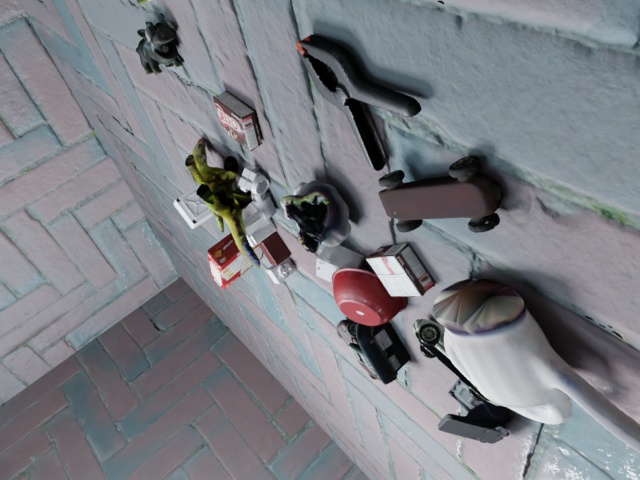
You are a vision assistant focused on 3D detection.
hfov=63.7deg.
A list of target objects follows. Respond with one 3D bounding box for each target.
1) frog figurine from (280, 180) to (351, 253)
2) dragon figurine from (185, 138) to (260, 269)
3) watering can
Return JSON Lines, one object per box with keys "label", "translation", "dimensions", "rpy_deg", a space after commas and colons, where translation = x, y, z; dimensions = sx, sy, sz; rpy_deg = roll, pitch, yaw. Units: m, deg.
{"label": "frog figurine", "translation": [0.003, -0.050, 0.989], "dimensions": [0.138, 0.121, 0.160], "rpy_deg": [40, -167, 9]}
{"label": "dragon figurine", "translation": [-0.252, -0.091, 1.337], "dimensions": [0.240, 0.123, 0.414], "rpy_deg": [124, 125, -72]}
{"label": "watering can", "translation": [0.279, 0.163, 0.694], "dimensions": [0.222, 0.105, 0.347], "rpy_deg": [59, 159, -14]}
